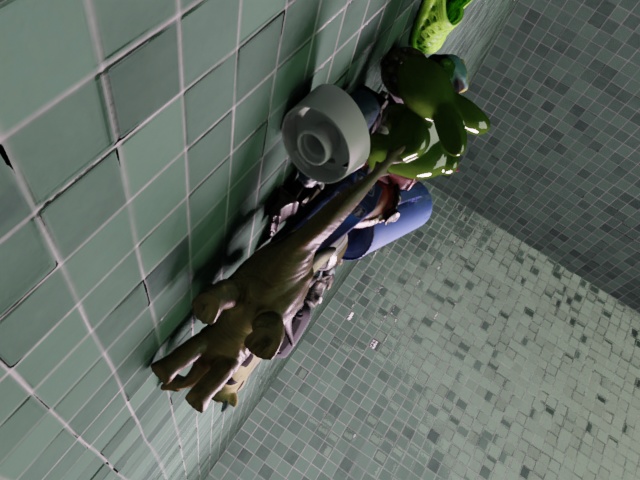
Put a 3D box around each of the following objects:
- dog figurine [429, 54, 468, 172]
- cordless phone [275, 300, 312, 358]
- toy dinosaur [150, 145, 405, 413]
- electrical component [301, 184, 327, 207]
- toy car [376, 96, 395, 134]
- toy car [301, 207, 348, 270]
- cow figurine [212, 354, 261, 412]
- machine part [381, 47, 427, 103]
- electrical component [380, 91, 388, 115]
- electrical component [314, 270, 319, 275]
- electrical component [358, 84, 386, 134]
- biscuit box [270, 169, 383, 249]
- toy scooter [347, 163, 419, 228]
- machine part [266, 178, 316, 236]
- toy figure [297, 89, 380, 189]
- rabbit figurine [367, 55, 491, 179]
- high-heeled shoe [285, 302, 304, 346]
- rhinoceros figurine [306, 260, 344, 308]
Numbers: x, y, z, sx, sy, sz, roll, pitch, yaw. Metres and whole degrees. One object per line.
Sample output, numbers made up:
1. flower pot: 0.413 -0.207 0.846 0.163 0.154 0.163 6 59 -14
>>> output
1. dog figurine: 0.236 -0.238 1.078 0.191 0.108 0.219 107 -12 -56
2. cordless phone: -0.086 0.170 1.245 0.146 0.089 0.184 -59 -169 14
3. toy dinosaur: -0.069 0.065 0.661 0.471 0.105 0.198 -43 -177 31
4. electrical component: 0.000 -0.081 0.827 0.078 0.045 0.102 -58 173 0
5. toy car: 0.123 -0.210 1.020 0.202 0.056 0.073 -54 172 -24
6. toy car: -0.002 -0.003 0.930 0.109 0.103 0.161 -53 173 -32
7. cow figurine: -0.155 0.224 0.963 0.127 0.086 0.194 -48 165 -34
8. machine part: 0.148 -0.264 0.892 0.079 0.079 0.243 -59 172 14
9. electrical component: 0.088 -0.211 0.933 0.094 0.021 0.063 -56 172 2
10. electrical component: -0.018 0.026 1.106 0.114 0.058 0.134 -60 172 35
11. electrical component: 0.058 -0.170 0.816 0.075 0.048 0.119 -55 172 -14
12. biscuit box: -0.002 -0.022 0.769 0.202 0.059 0.063 -41 -167 37
13. toy scooter: 0.101 -0.090 0.890 0.075 0.135 0.184 112 -10 -54
14. machine part: -0.027 -0.070 0.738 0.139 0.039 0.084 -52 167 -21
15. toy figure: 0.019 -0.130 0.704 0.154 0.064 0.058 -50 -153 -16
16. rabbit figurine: 0.144 -0.166 0.748 0.121 0.159 0.170 -43 150 -26
17. high-heeled shoe: -0.080 0.082 0.947 0.086 0.145 0.249 -19 -156 -6
18. rhinoceros figurine: 0.007 0.086 1.357 0.190 0.073 0.112 -62 179 -22
